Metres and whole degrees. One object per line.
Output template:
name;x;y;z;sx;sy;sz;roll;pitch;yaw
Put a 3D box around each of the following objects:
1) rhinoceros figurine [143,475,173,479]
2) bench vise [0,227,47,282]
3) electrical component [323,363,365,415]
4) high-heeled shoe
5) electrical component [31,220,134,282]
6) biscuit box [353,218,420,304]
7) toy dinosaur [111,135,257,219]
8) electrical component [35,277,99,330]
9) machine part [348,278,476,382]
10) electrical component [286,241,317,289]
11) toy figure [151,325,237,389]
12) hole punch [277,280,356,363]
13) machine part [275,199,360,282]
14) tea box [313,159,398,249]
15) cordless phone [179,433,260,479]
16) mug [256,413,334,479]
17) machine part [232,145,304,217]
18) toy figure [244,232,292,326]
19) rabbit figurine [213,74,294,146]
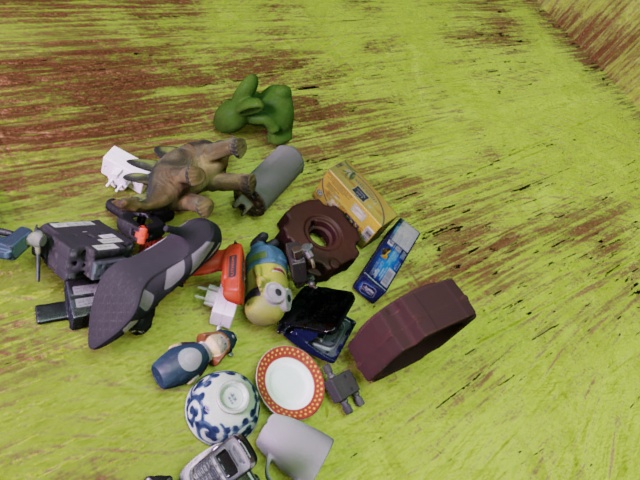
rhinoceros figurine;-0.206;0.345;0.662;0.073;0.190;0.112;33;76;-4
bench vise;-0.526;-0.010;0.774;0.241;0.128;0.224;12;31;3
electrical component;0.041;0.256;0.948;0.063;0.021;0.094;-15;71;-50
high-heeled shoe;-0.253;0.066;0.843;0.086;0.248;0.145;38;4;21
electrical component;-0.365;0.018;0.843;0.134;0.058;0.115;27;22;33
biscuit box;0.142;0.041;1.137;0.059;0.062;0.203;38;49;1
toy dinosaur;-0.221;-0.130;0.960;0.199;0.104;0.471;5;21;20
electrical component;-0.376;0.097;0.837;0.119;0.047;0.075;-3;58;-31
machine part;0.164;0.162;0.970;0.201;0.201;0.087;-15;63;-34
electrical component;-0.034;0.046;0.990;0.045;0.102;0.078;-10;35;-9
toy figure;-0.193;0.186;0.866;0.154;0.058;0.064;-25;110;-39
hole punch;0.001;0.150;0.981;0.116;0.092;0.142;10;44;26
machine part;-0.002;-0.003;1.098;0.179;0.056;0.179;14;51;-19
tea box;0.074;-0.078;1.164;0.068;0.098;0.170;-31;77;-39
cordless phone;-0.105;0.335;0.719;0.089;0.184;0.147;-21;69;-41
mug;-0.049;0.328;0.829;0.107;0.080;0.109;30;52;10
machine part;-0.103;-0.125;1.118;0.079;0.079;0.243;37;47;1
toy figure;-0.097;0.073;0.976;0.082;0.089;0.180;12;40;-26
rabbit figurine;-0.145;-0.274;1.171;0.170;0.159;0.121;-16;75;-18
